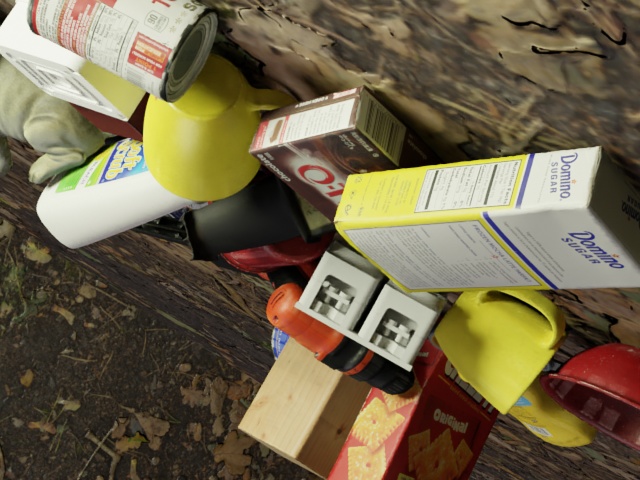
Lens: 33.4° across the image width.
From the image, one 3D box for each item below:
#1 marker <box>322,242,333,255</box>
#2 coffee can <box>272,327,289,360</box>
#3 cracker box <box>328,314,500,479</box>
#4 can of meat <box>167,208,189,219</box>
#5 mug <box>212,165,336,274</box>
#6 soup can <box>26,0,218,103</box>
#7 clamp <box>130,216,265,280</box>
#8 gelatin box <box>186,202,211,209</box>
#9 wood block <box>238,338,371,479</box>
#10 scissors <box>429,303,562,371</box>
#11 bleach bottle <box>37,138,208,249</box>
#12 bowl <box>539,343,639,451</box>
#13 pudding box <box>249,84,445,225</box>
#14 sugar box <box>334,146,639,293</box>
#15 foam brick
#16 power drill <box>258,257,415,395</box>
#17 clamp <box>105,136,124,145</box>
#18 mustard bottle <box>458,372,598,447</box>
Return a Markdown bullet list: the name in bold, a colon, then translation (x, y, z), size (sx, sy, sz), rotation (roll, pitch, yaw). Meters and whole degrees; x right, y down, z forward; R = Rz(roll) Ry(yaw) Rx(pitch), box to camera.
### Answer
- **marker**: translation (-0.007, 0.001, 1.082), size (0.121, 0.020, 0.020), rotation (27, 167, 14)
- **coffee can**: translation (0.018, 0.140, 1.383), size (0.102, 0.102, 0.141), rotation (39, 165, -35)
- **cracker box**: translation (0.115, 0.203, 1.150), size (0.072, 0.213, 0.164), rotation (17, 163, 40)
- **can of meat**: translation (-0.207, -0.050, 1.255), size (0.083, 0.057, 0.102), rotation (41, 163, -33)
- **mug**: translation (-0.041, -0.029, 0.914), size (0.082, 0.093, 0.117), rotation (-6, 106, 62)
- **soup can**: translation (-0.125, -0.139, 0.682), size (0.102, 0.068, 0.068), rotation (28, 168, 5)
- **clamp**: translation (-0.112, 0.003, 1.216), size (0.165, 0.036, 0.209), rotation (1, 160, 21)
- **gelatin box**: translation (-0.126, -0.068, 0.995), size (0.089, 0.030, 0.073), rotation (23, 139, 26)
- **wood block**: translation (0.012, 0.150, 1.194), size (0.090, 0.206, 0.090), rotation (20, 164, 39)
- **scissors**: translation (0.200, 0.098, 0.986), size (0.202, 0.016, 0.096), rotation (11, 141, 15)
- **bleach bottle**: translation (-0.138, -0.060, 0.920), size (0.251, 0.102, 0.068), rotation (-14, 124, 42)
- **bowl**: translation (0.266, 0.131, 0.883), size (0.162, 0.055, 0.162), rotation (29, 168, 7)
- **pudding box**: translation (0.024, -0.049, 0.705), size (0.090, 0.039, 0.113), rotation (-10, 142, 39)
- **sugar box**: translation (0.104, -0.008, 0.639), size (0.177, 0.048, 0.093), rotation (-6, 146, 40)
- **foam brick**: translation (-0.163, -0.119, 0.888), size (0.078, 0.051, 0.053), rotation (18, 162, 42)
- **power drill**: translation (0.005, 0.072, 1.099), size (0.184, 0.057, 0.188), rotation (37, -172, -30)
- **clamp**: translation (-0.138, -0.066, 1.072), size (0.172, 0.039, 0.120), rotation (11, 162, 41)
- **mustard bottle**: translation (0.197, 0.144, 1.088), size (0.191, 0.058, 0.096), rotation (37, 166, -29)
